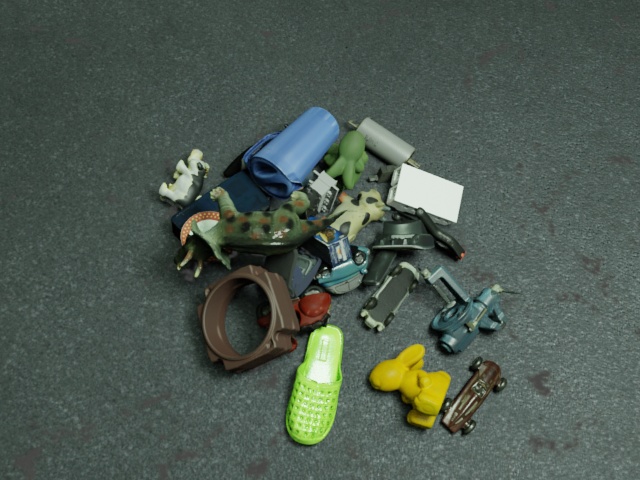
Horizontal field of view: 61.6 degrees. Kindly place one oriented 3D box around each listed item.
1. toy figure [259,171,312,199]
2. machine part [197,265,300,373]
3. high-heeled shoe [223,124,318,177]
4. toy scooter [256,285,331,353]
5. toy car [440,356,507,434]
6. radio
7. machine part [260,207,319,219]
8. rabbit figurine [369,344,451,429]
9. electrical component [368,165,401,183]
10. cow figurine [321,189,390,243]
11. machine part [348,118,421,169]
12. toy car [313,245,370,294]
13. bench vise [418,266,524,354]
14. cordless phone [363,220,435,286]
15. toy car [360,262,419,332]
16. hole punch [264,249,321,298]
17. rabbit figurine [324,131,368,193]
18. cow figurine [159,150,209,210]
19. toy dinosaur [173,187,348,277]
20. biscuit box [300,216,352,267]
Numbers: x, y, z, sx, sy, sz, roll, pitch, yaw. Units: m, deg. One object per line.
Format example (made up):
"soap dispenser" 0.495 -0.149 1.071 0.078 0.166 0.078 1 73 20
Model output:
"toy figure" -0.094 -0.153 1.421 0.154 0.057 0.064 -19 39 -18
"machine part" -0.161 0.171 1.173 0.201 0.087 0.201 -26 67 16
"high-heeled shoe" -0.126 -0.202 1.448 0.249 0.086 0.145 -37 107 -7
"toy scooter" -0.048 0.186 1.239 0.184 0.075 0.135 -16 53 -12
"toy car" 0.360 0.362 1.259 0.089 0.053 0.202 45 63 8
"radio" -0.241 -0.058 1.335 0.229 0.073 0.131 -39 78 -23
"machine part" -0.078 -0.065 1.328 0.139 0.039 0.084 -14 31 -26
"rabbit figurine" 0.202 0.317 1.218 0.173 0.121 0.162 16 58 18
"electrical component" 0.181 -0.183 1.485 0.094 0.063 0.021 -10 67 -15
"cow figurine" 0.096 -0.063 1.398 0.127 0.085 0.195 34 60 13
"machine part" 0.181 -0.271 1.522 0.243 0.079 0.079 36 63 6
"toy car" 0.051 0.079 1.307 0.162 0.109 0.102 -26 107 -23
"bench vise" 0.342 0.148 1.311 0.223 0.129 0.240 -42 97 -7
"cordless phone" 0.187 0.041 1.319 0.147 0.088 0.184 -1 43 38
"toy car" 0.175 0.138 1.330 0.073 0.056 0.202 40 64 2
"hole punch" -0.070 0.071 1.258 0.092 0.142 0.115 12 96 -44
"rabbit figurine" 0.062 -0.212 1.416 0.121 0.170 0.159 23 61 1
"cow figurine" -0.327 -0.152 1.365 0.098 0.068 0.167 30 65 -2
"toy dinosaur" -0.125 -0.017 1.176 0.405 0.131 0.192 -4 46 -5
"biscuit box" -0.003 -0.004 1.297 0.059 0.062 0.203 -26 30 -21
